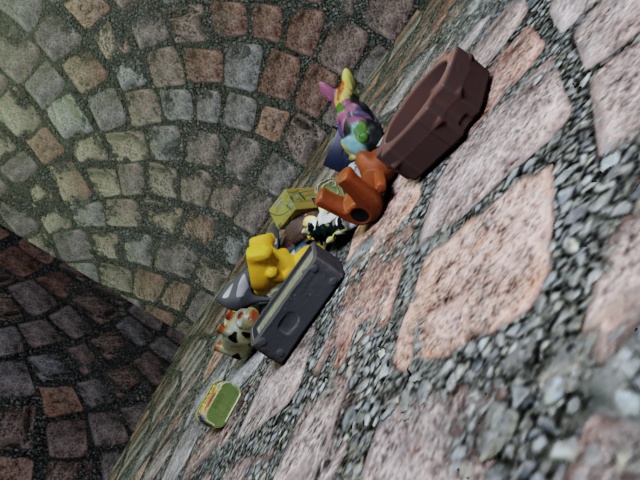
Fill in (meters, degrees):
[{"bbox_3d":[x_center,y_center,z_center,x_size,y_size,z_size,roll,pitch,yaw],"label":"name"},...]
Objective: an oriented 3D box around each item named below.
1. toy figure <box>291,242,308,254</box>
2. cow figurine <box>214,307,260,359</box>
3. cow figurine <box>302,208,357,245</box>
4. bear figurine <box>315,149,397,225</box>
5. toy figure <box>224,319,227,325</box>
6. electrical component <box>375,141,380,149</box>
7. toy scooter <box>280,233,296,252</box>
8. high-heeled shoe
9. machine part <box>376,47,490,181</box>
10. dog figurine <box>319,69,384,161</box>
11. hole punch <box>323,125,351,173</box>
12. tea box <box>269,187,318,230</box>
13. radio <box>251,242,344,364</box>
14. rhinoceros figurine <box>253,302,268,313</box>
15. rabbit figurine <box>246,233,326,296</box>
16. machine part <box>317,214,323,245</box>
[{"bbox_3d":[-0.066,0.079,1.341,0.154,0.058,0.064,-58,-14,0],"label":"toy figure"},{"bbox_3d":[-0.181,0.226,1.294,0.194,0.127,0.085,113,-178,-49],"label":"cow figurine"},{"bbox_3d":[0.015,-0.025,1.190,0.167,0.068,0.098,-21,42,50],"label":"cow figurine"},{"bbox_3d":[0.089,-0.128,1.067,0.120,0.132,0.196,-35,29,49],"label":"bear figurine"},{"bbox_3d":[-0.226,0.210,1.619,0.089,0.082,0.180,-50,9,46],"label":"toy figure"},{"bbox_3d":[0.164,-0.216,1.200,0.075,0.048,0.119,-57,10,-3],"label":"electrical component"},{"bbox_3d":[-0.085,0.019,1.521,0.184,0.075,0.135,-46,21,61],"label":"toy scooter"},{"bbox_3d":[-0.178,0.070,1.379,0.086,0.145,0.249,91,-178,-55],"label":"high-heeled shoe"},{"bbox_3d":[0.197,-0.216,0.938,0.201,0.087,0.201,-45,14,48],"label":"machine part"},{"bbox_3d":[0.077,-0.311,1.331,0.108,0.219,0.191,-27,5,14],"label":"dog figurine"},{"bbox_3d":[0.078,-0.239,1.466,0.092,0.142,0.115,-65,-1,-50],"label":"hole punch"},{"bbox_3d":[-0.036,-0.086,1.418,0.169,0.068,0.098,-6,-30,-42],"label":"tea box"},{"bbox_3d":[-0.047,0.123,1.054,0.229,0.073,0.131,-56,10,5],"label":"radio"},{"bbox_3d":[-0.167,0.145,1.430,0.112,0.073,0.191,-32,33,-18],"label":"rhinoceros figurine"},{"bbox_3d":[-0.067,0.063,1.178,0.122,0.173,0.162,-119,18,-80],"label":"rabbit figurine"},{"bbox_3d":[-0.003,-0.004,1.293,0.139,0.039,0.084,-78,-7,-51],"label":"machine part"}]
